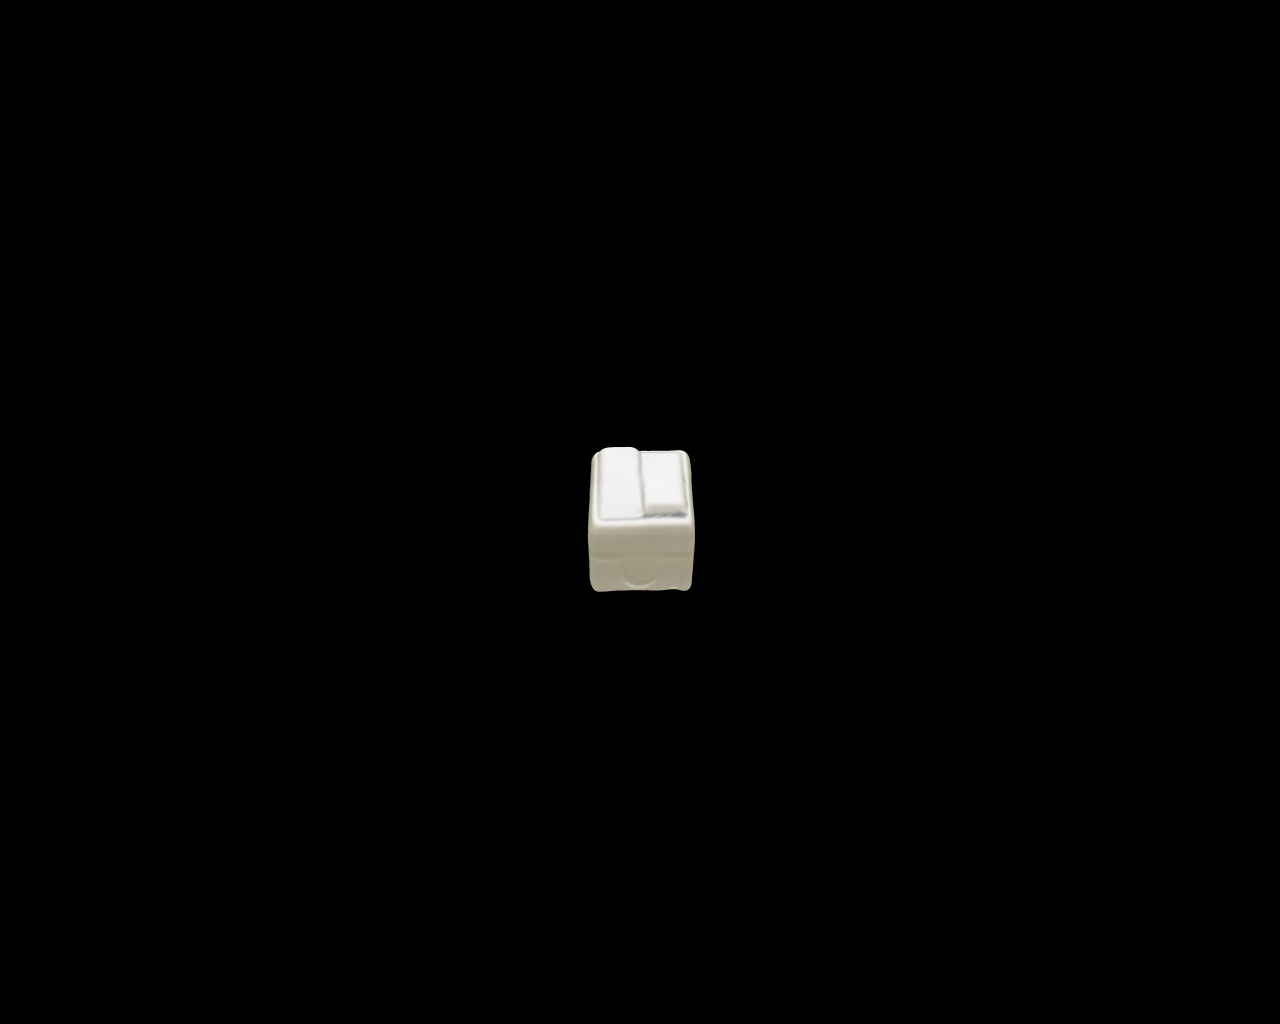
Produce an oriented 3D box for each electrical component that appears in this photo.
[{"bbox_3d":[0.001,-0.003,0.650,0.062,0.061,0.096,0,37,0],"label":"electrical component"}]
